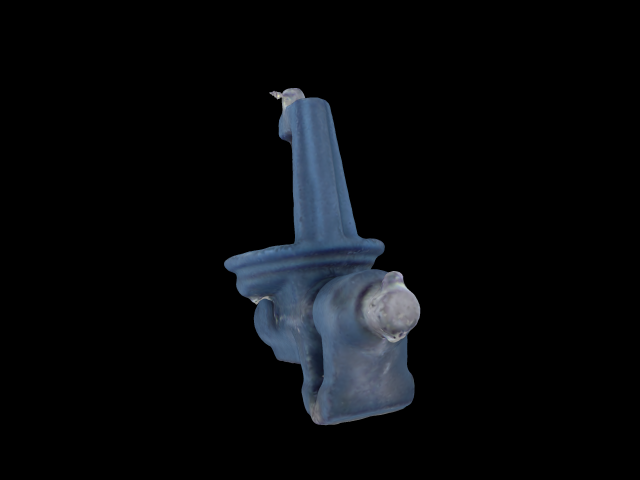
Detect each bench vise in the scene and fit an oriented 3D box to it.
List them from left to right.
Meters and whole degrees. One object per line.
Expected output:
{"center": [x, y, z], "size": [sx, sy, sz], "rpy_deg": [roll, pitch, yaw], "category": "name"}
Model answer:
{"center": [0.013, 0.000, 0.408], "size": [0.122, 0.220, 0.206], "rpy_deg": [-8, 12, -41], "category": "bench vise"}
